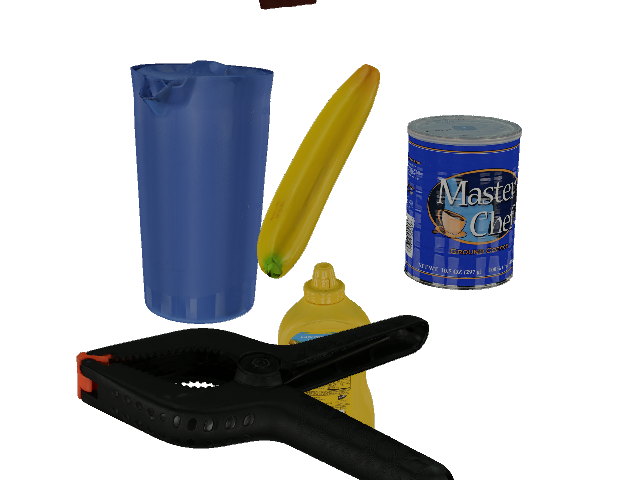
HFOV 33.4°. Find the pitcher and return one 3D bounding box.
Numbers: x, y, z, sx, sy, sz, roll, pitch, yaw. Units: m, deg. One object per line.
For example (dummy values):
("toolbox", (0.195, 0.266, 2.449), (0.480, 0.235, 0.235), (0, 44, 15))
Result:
("pitcher", (-0.109, -0.051, 1.032), (0.149, 0.243, 0.145), (-2, 15, -17))

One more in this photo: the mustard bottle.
("mustard bottle", (0.005, 0.113, 1.074), (0.096, 0.192, 0.058), (-2, 22, 0))

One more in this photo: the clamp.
("clamp", (-0.028, 0.079, 0.600), (0.210, 0.036, 0.164), (7, 25, 5))

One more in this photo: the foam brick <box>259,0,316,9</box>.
("foam brick", (-0.033, -0.253, 0.949), (0.053, 0.051, 0.078), (-5, -41, 8))

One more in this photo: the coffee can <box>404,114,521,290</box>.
("coffee can", (0.130, -0.037, 0.985), (0.103, 0.140, 0.103), (0, 18, 0))

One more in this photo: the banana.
("banana", (-0.004, -0.044, 0.808), (0.037, 0.197, 0.070), (33, -27, -20))
